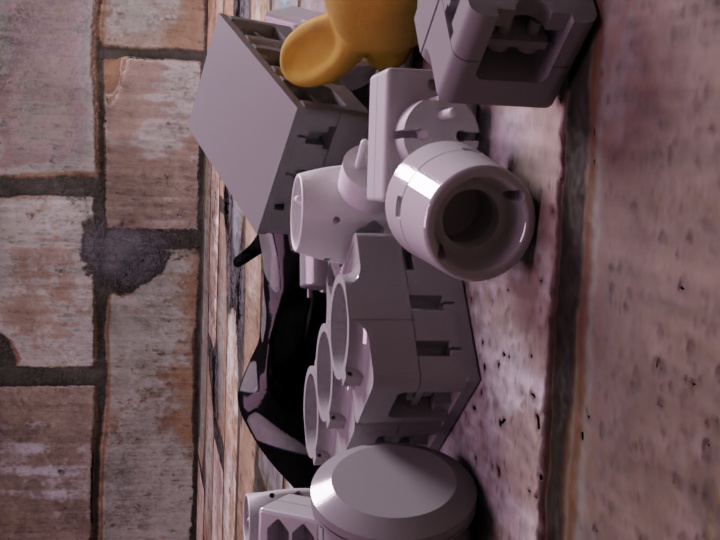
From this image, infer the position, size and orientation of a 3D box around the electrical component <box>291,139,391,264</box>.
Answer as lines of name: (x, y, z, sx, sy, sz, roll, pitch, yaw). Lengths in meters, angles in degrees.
electrical component: (0.005, -0.042, 0.592, 0.079, 0.077, 0.043, 106, 162, -49)

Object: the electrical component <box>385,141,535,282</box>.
electrical component: (0.044, -0.025, 0.465, 0.047, 0.055, 0.055, -135, 47, -68)

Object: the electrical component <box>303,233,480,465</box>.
electrical component: (0.010, 0.057, 0.598, 0.150, 0.062, 0.089, 108, 159, -55)

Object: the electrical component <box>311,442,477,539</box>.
electrical component: (0.016, 0.124, 0.527, 0.080, 0.080, 0.051, -115, 23, -64)

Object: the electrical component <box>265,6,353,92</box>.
electrical component: (-0.043, -0.137, 0.831, 0.079, 0.063, 0.121, -33, -44, -53)

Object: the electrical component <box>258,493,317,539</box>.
electrical component: (-0.010, 0.171, 0.683, 0.076, 0.083, 0.047, -8, -79, -64)

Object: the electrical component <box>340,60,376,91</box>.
electrical component: (-0.004, -0.150, 0.723, 0.055, 0.045, 0.045, 142, 128, -75)

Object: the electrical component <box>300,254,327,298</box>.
electrical component: (-0.026, -0.018, 0.828, 0.040, 0.040, 0.078, 155, 115, -77)

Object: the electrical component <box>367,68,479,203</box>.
electrical component: (0.035, -0.065, 0.525, 0.077, 0.047, 0.065, -161, 72, -77)

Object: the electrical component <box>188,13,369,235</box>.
electrical component: (-0.054, -0.098, 0.719, 0.150, 0.062, 0.089, 53, 131, 47)

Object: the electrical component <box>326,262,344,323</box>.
electrical component: (0.000, 0.000, 0.694, 0.079, 0.043, 0.077, -111, 25, -63)

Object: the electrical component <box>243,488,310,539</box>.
electrical component: (-0.049, 0.211, 0.831, 0.043, 0.077, 0.079, 119, 149, -65)

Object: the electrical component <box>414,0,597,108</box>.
electrical component: (0.054, -0.112, 0.432, 0.055, 0.050, 0.089, 109, 158, -55)
